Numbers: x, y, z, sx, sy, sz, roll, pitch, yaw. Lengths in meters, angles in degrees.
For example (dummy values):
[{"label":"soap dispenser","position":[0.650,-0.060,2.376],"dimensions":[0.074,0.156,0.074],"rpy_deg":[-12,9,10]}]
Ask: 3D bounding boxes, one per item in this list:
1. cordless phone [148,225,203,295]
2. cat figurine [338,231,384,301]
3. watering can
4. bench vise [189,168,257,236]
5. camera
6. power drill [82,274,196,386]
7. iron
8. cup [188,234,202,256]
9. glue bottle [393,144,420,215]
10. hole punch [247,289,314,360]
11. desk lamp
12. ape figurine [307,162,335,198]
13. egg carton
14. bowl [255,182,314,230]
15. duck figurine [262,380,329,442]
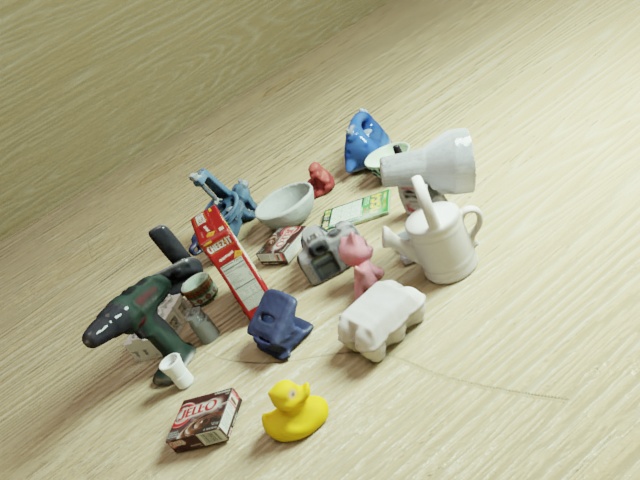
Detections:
[{"label":"cordless phone","position":[-0.392,0.054,1.432],"dimensions":[0.147,0.185,0.094],"rpy_deg":[-28,27,1]},{"label":"cat figurine","position":[0.073,0.041,1.093],"dimensions":[0.067,0.118,0.127],"rpy_deg":[-22,28,12]},{"label":"watering can","position":[0.193,-0.022,1.005],"dimensions":[0.173,0.194,0.100],"rpy_deg":[-32,28,-6]},{"label":"bench vise","position":[-0.275,-0.118,1.578],"dimensions":[0.121,0.220,0.207],"rpy_deg":[-20,29,17]},{"label":"camera","position":[0.011,0.004,1.232],"dimensions":[0.143,0.101,0.136],"rpy_deg":[-29,27,0]},{"label":"power drill","position":[-0.343,0.186,1.136],"dimensions":[0.075,0.209,0.230],"rpy_deg":[-14,31,26]},{"label":"iron","position":[0.124,-0.295,1.594],"dimensions":[0.118,0.142,0.258],"rpy_deg":[-15,30,25]},{"label":"cup","position":[-0.280,0.020,1.484],"dimensions":[0.091,0.095,0.118],"rpy_deg":[0,39,43]},{"label":"glue bottle","position":[0.189,-0.127,1.211],"dimensions":[0.077,0.173,0.037],"rpy_deg":[2,40,45]},{"label":"hole punch","position":[-0.083,0.156,1.072],"dimensions":[0.101,0.091,0.108],"rpy_deg":[-43,31,-26]},{"label":"desk lamp","position":[0.210,-0.087,1.079],"dimensions":[0.203,0.214,0.118],"rpy_deg":[-22,28,13]},{"label":"ape figurine","position":[-0.003,-0.169,1.551],"dimensions":[0.076,0.092,0.077],"rpy_deg":[-41,30,-22]},{"label":"egg carton","position":[0.103,0.132,0.964],"dimensions":[0.150,0.069,0.107],"rpy_deg":[-40,29,-21]},{"label":"bowl","position":[-0.081,-0.076,1.484],"dimensions":[0.167,0.075,0.167],"rpy_deg":[-22,28,13]},{"label":"duck figurine","position":[-0.049,0.254,0.879],"dimensions":[0.104,0.086,0.077],"rpy_deg":[-24,28,8]}]
